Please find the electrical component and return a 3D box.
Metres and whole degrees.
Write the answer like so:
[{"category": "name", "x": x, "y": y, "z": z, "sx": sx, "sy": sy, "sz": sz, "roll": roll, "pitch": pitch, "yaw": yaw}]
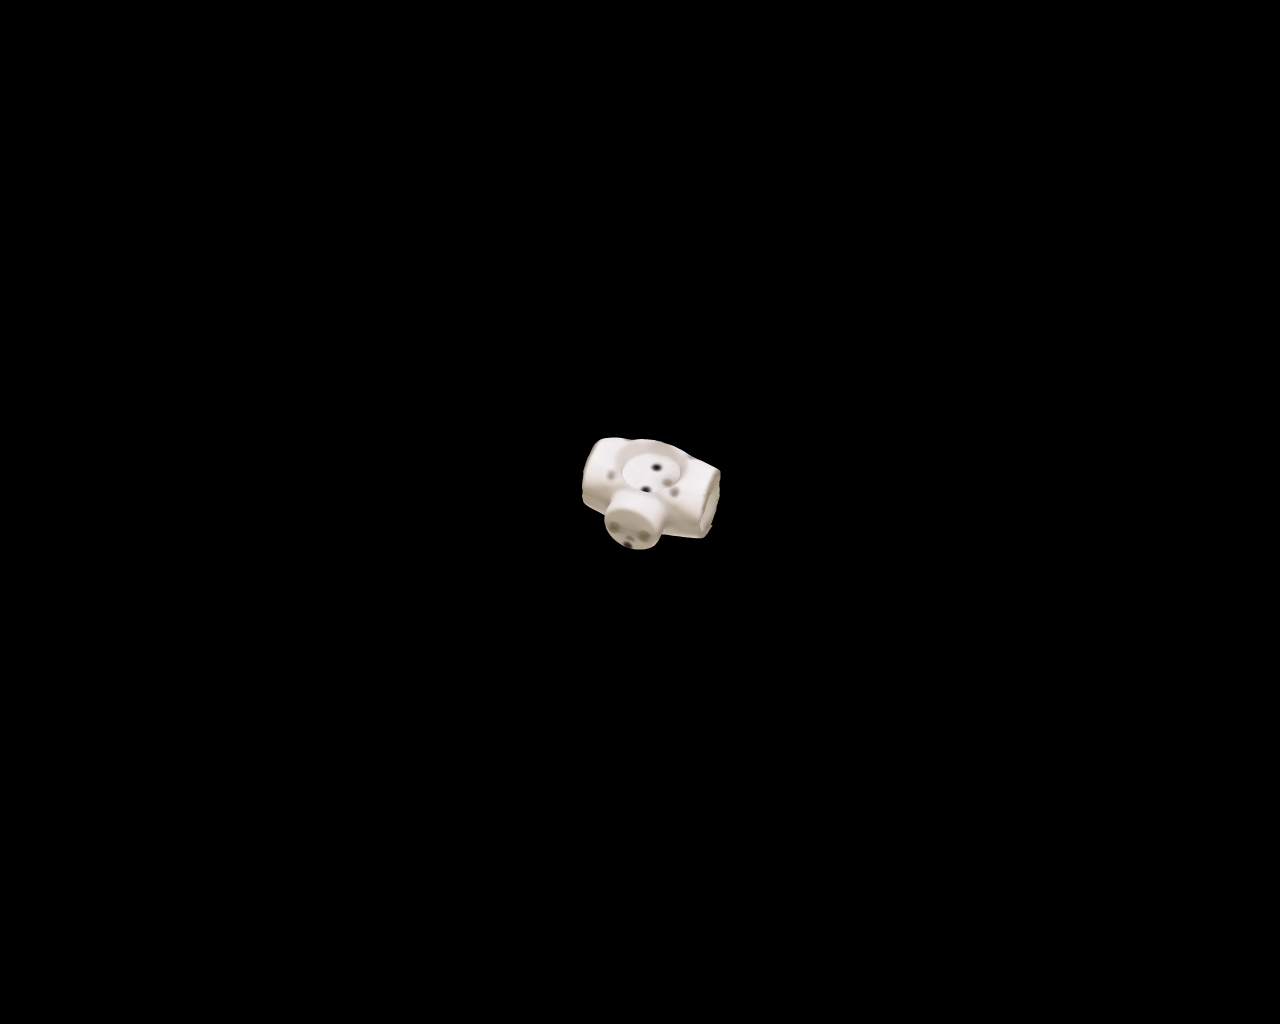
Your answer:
[{"category": "electrical component", "x": 0.001, "y": -0.003, "z": 0.650, "sx": 0.077, "sy": 0.079, "sz": 0.044, "roll": 17, "pitch": -39, "yaw": 14}]
